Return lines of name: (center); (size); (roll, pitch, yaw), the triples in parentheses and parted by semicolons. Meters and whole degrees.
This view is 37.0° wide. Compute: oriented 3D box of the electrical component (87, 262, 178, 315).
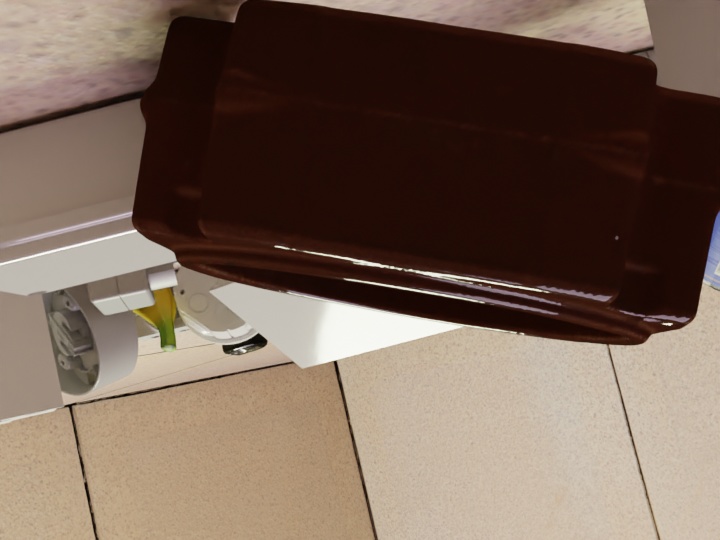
electrical component: (-0.147, -0.003, 0.735); (0.076, 0.047, 0.083); (-12, 174, -9)

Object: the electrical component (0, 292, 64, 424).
electrical component: (-0.305, 0.063, 0.723); (0.186, 0.105, 0.060); (-11, 173, -20)

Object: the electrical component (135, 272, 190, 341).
electrical component: (-0.168, 0.030, 0.976); (0.089, 0.050, 0.055); (-13, 174, 1)

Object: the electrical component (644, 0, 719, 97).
electrical component: (0.163, -0.090, 0.475); (0.057, 0.078, 0.113); (-12, 174, 18)

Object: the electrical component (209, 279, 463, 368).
electrical component: (0.000, 0.000, 0.768); (0.186, 0.060, 0.105); (-18, 132, 37)

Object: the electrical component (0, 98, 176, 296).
electrical component: (-0.129, -0.030, 0.497); (0.109, 0.056, 0.108); (-14, 174, 3)

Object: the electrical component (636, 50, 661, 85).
electrical component: (0.160, -0.082, 0.611); (0.061, 0.061, 0.096); (-13, 174, -1)

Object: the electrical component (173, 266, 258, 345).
electrical component: (-0.108, 0.017, 0.855); (0.080, 0.080, 0.051); (-13, 169, -4)

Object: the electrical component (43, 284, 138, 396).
electrical component: (-0.213, 0.044, 0.808); (0.064, 0.099, 0.099); (-16, 177, -38)
